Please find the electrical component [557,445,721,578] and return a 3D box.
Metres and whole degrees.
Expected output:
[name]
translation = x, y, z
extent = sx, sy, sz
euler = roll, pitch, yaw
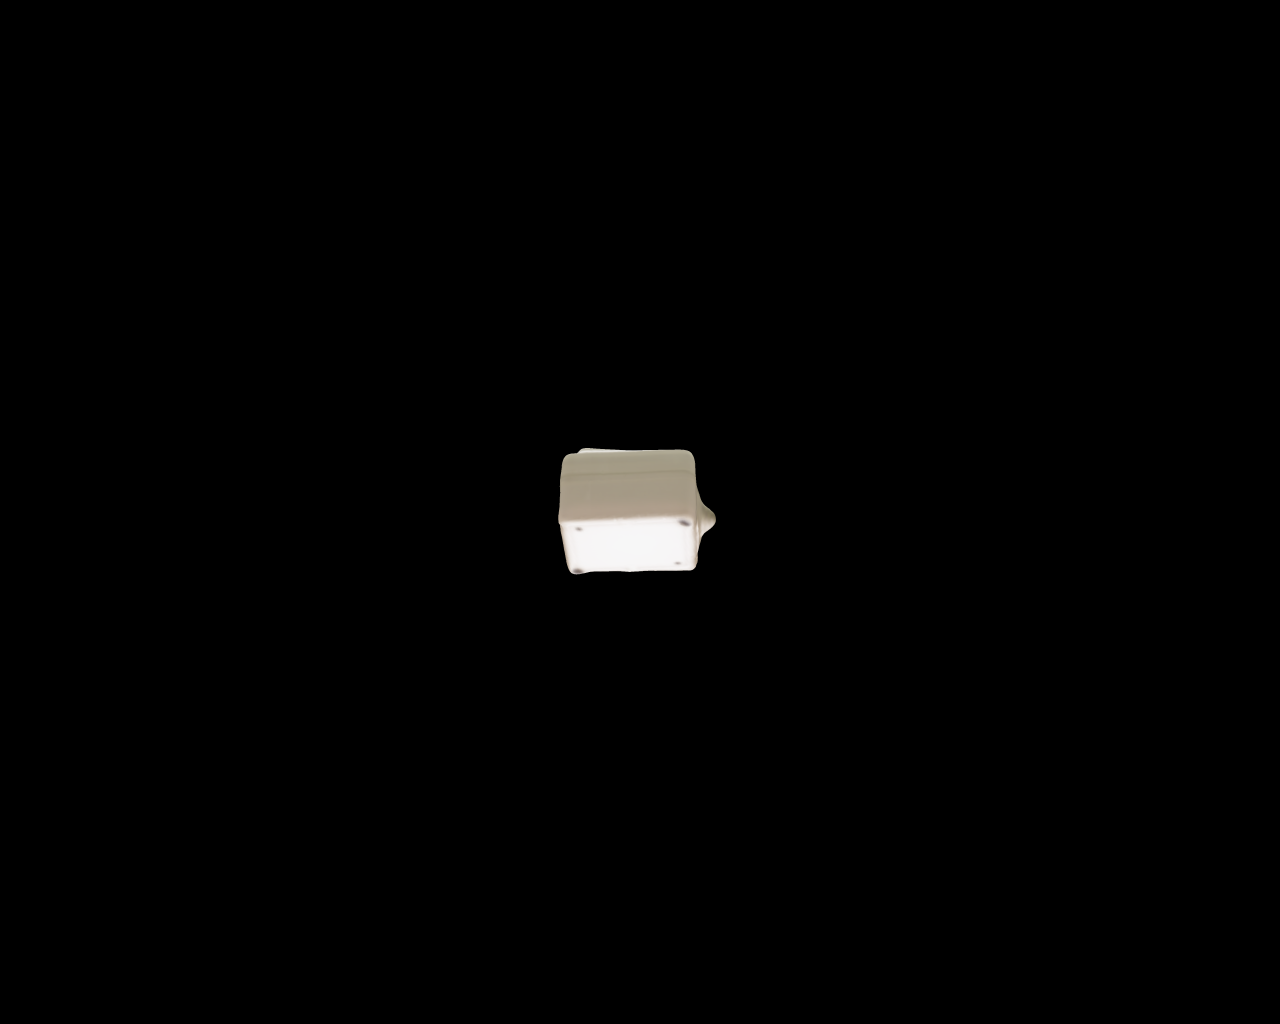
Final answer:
[electrical component]
translation = 0.001, -0.003, 0.650
extent = 0.096, 0.061, 0.061
euler = -2, -36, 2
